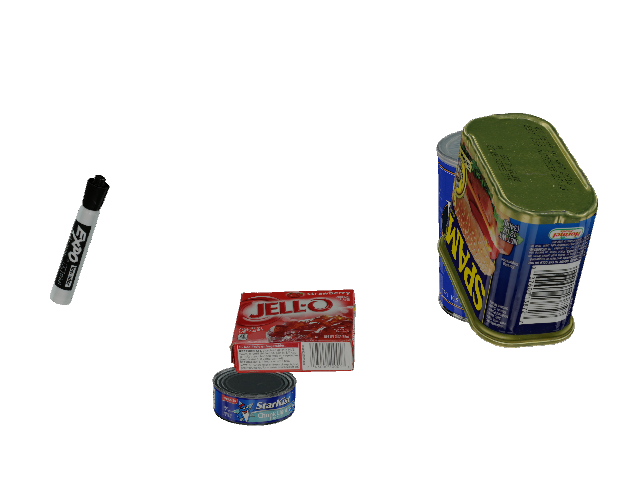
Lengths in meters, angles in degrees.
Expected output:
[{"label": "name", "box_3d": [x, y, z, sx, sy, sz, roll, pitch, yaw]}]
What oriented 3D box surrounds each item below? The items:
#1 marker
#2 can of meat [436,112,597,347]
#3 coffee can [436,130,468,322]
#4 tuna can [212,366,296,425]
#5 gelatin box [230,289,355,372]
[{"label": "marker", "box_3d": [-0.204, 0.000, 0.906, 0.020, 0.121, 0.020, 20, 21, -8]}, {"label": "can of meat", "box_3d": [0.104, -0.008, 0.569, 0.057, 0.084, 0.102, -3, 37, -10]}, {"label": "coffee can", "box_3d": [0.149, -0.013, 0.887, 0.103, 0.140, 0.103, -3, 23, 1]}, {"label": "tuna can", "box_3d": [-0.068, 0.158, 1.093, 0.086, 0.034, 0.086, 2, 14, -1]}, {"label": "gelatin box", "box_3d": [-0.019, 0.066, 0.793, 0.089, 0.030, 0.073, -1, 27, 4]}]
